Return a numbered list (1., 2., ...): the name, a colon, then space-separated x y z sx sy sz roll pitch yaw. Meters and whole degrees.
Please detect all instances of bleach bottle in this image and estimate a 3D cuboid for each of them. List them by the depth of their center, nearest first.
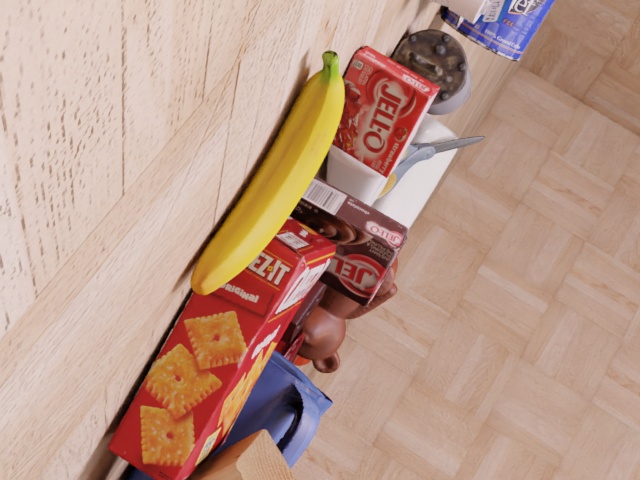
1. bleach bottle: 0.042 -0.073 1.077 0.102 0.068 0.251 -56 175 -17

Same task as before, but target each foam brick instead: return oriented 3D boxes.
1. foam brick: -0.033 0.070 1.225 0.078 0.051 0.053 -54 172 -32

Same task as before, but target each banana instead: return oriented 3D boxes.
1. banana: -0.033 -0.047 0.767 0.198 0.037 0.069 -61 155 13

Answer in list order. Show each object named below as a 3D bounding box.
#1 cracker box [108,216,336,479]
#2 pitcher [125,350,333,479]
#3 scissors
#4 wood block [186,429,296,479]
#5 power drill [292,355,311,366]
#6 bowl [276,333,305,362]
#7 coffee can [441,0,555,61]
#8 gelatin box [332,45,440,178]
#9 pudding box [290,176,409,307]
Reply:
1. cracker box: -0.075 0.084 0.891 0.214 0.072 0.164 -59 174 8
2. pitcher: -0.102 0.216 1.039 0.243 0.145 0.149 -55 167 -4
3. scissors: 0.111 -0.087 1.250 0.201 0.016 0.096 1 120 -43
4. wood block: -0.119 0.254 0.904 0.206 0.090 0.090 -30 -179 17
5. power drill: -0.063 0.195 1.565 0.187 0.057 0.185 -50 169 -52
6. bowl: -0.084 0.165 1.275 0.162 0.055 0.162 -56 174 -10
7. coffee can: 0.211 -0.283 1.171 0.140 0.103 0.102 -60 173 22
8. gelatin box: 0.048 -0.108 0.898 0.030 0.073 0.089 -49 169 -54
9. pudding box: 0.015 0.000 0.982 0.039 0.113 0.090 -54 172 -43
